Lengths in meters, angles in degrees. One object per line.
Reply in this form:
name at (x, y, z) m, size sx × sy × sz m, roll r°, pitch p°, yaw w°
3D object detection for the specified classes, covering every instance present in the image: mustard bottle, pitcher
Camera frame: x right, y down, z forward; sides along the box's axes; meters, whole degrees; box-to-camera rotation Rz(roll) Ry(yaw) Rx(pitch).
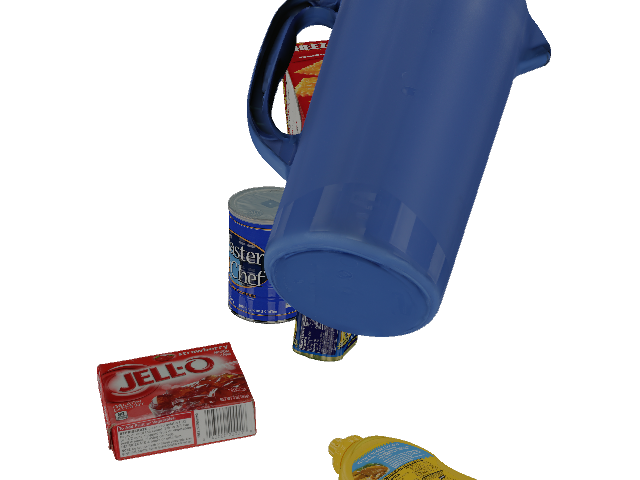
mustard bottle at (0.073, 0.222, 0.956) m, size 0.096 × 0.058 × 0.192 m, roll -20°, pitch 27°, yaw -33°
pitcher at (0.038, -0.068, 0.683) m, size 0.149 × 0.242 × 0.144 m, roll -17°, pitch -47°, yaw 44°

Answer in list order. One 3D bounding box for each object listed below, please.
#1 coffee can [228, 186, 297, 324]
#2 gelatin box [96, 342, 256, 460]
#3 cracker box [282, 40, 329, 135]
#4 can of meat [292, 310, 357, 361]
coffee can at (-0.063, 0.017, 1.315) m, size 0.103 × 0.140 × 0.103 m, roll 2°, pitch 25°, yaw -1°
gelatin box at (-0.091, 0.098, 0.664) m, size 0.089 × 0.030 × 0.073 m, roll -8°, pitch 25°, yaw -14°
cracker box at (0.013, -0.065, 0.910) m, size 0.072 × 0.164 × 0.214 m, roll -6°, pitch 26°, yaw -4°
can of meat at (0.009, 0.069, 1.084) m, size 0.057 × 0.084 × 0.102 m, roll 9°, pitch 11°, yaw 15°
